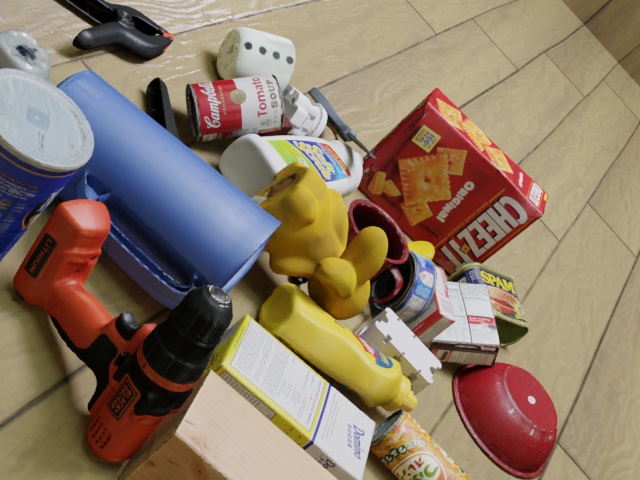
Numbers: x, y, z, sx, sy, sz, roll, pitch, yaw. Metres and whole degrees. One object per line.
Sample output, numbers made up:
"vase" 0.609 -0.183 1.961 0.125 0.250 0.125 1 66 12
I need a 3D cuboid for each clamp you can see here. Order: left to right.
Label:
"clamp" -0.237 -0.243 1.235 0.171 0.039 0.120 16 44 -42
"clamp" -0.167 -0.096 1.153 0.210 0.036 0.164 52 28 2

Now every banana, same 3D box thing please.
"banana" 0.088 0.006 1.359 0.197 0.037 0.069 20 42 -39

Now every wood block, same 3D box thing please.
"wood block" -0.052 0.220 0.876 0.206 0.090 0.090 42 30 -8

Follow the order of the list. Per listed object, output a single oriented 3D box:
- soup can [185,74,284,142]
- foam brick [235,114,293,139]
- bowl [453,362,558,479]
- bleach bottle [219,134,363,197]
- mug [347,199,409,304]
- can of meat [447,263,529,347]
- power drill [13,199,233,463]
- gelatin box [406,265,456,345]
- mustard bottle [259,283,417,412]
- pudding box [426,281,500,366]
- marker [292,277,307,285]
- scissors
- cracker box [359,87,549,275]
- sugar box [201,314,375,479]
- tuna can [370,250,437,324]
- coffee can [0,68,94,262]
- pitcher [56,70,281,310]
"soup can" -0.099 -0.153 1.232 0.102 0.068 0.068 -9 54 -14
"foam brick" -0.082 -0.152 1.312 0.051 0.053 0.078 -8 61 -55
"bowl" 0.238 0.206 1.299 0.162 0.055 0.162 32 34 -25
"bleach bottle" -0.017 -0.089 1.314 0.102 0.068 0.250 55 29 8
"mug" 0.050 0.022 1.248 0.117 0.082 0.093 54 31 11
"can of meat" 0.226 0.088 1.423 0.101 0.058 0.084 21 42 -38
"power drill" -0.162 0.056 0.853 0.057 0.185 0.188 2 43 -52
"gelatin box" 0.121 0.081 1.278 0.030 0.073 0.089 29 34 -30
"mustard bottle" 0.027 0.123 1.110 0.191 0.058 0.096 38 0 -19
"pudding box" 0.169 0.100 1.317 0.090 0.039 0.113 5 40 -8
"marker" -0.008 0.002 1.225 0.020 0.020 0.121 35 52 -21
"scissors" 0.025 -0.155 1.396 0.096 0.016 0.202 52 0 -14
"cracker box" 0.171 -0.070 1.430 0.213 0.164 0.072 44 32 -6
"sugar box" -0.029 0.159 1.023 0.176 0.048 0.093 44 29 -12
"tuna can" 0.098 0.054 1.267 0.033 0.086 0.086 26 36 -30
"coffee can" -0.266 -0.056 0.875 0.102 0.140 0.103 32 33 -24
"pitcher" -0.168 -0.040 1.000 0.243 0.149 0.145 42 74 -3
